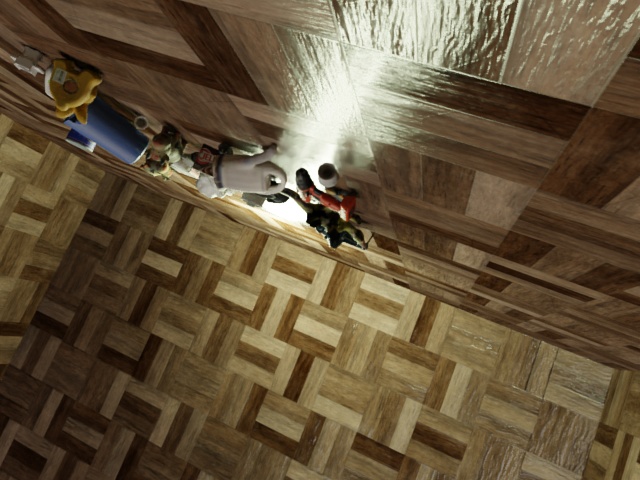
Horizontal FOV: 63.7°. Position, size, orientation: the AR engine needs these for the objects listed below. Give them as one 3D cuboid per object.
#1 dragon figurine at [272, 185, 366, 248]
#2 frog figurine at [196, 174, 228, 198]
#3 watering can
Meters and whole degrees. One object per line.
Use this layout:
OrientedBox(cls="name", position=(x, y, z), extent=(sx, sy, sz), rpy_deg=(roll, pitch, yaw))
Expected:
OrientedBox(cls="dragon figurine", position=(0.006, -0.092, 1.835), extent=(0.409, 0.122, 0.243), rpy_deg=(33, 179, -9))
OrientedBox(cls="frog figurine", position=(-0.428, -0.224, 2.092), extent=(0.161, 0.123, 0.135), rpy_deg=(31, 162, 53))
OrientedBox(cls="watering can", position=(-0.210, -0.210, 1.515), extent=(0.224, 0.105, 0.343), rpy_deg=(6, 164, 0))
